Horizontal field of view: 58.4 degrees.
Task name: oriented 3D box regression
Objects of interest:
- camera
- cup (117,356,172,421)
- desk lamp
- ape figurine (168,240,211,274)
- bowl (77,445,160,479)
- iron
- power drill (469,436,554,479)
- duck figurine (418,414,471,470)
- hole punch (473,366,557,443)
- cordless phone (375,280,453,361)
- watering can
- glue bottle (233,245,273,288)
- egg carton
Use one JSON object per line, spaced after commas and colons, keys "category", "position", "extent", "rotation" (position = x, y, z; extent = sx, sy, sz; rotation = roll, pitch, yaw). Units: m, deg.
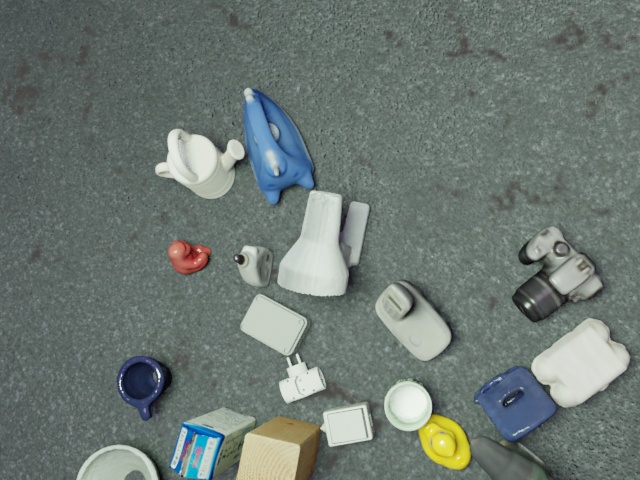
{"category": "camera", "position": [0.397, 0.067, 1.001], "extent": [0.137, 0.101, 0.143], "rotation": [-39, 77, 1]}
{"category": "cup", "position": [-0.320, 0.278, 1.088], "extent": [0.091, 0.095, 0.118], "rotation": [-14, 78, 7]}
{"category": "desk lamp", "position": [0.009, 0.004, 1.018], "extent": [0.117, 0.214, 0.203], "rotation": [10, 82, 11]}
{"category": "ape figurine", "position": [-0.266, 0.028, 1.122], "extent": [0.076, 0.092, 0.077], "rotation": [-44, 76, 0]}
{"category": "bowl", "position": [-0.365, 0.466, 1.074], "extent": [0.167, 0.075, 0.167], "rotation": [-2, 80, 9]}
{"category": "iron", "position": [-0.105, -0.209, 1.110], "extent": [0.118, 0.141, 0.258], "rotation": [-23, 77, 5]}
{"category": "power drill", "position": [0.325, 0.380, 0.904], "extent": [0.229, 0.208, 0.075], "rotation": [37, 88, 13]}
{"category": "duck figurine", "position": [0.216, 0.354, 0.990], "extent": [0.077, 0.086, 0.104], "rotation": [-44, 76, 0]}
{"category": "hole punch", "position": [0.330, 0.279, 0.981], "extent": [0.108, 0.091, 0.101], "rotation": [-36, 77, 2]}
{"category": "cordless phone", "position": [0.161, 0.135, 0.985], "extent": [0.094, 0.185, 0.147], "rotation": [-45, 76, 0]}
{"category": "watering can", "position": [-0.232, -0.154, 1.095], "extent": [0.173, 0.194, 0.101], "rotation": [-32, 77, 3]}
{"category": "glue bottle", "position": [-0.127, 0.043, 1.055], "extent": [0.037, 0.173, 0.078], "rotation": [8, 82, 11]}
{"category": "egg carton", "position": [0.447, 0.213, 0.984], "extent": [0.150, 0.069, 0.107], "rotation": [-39, 77, 1]}
